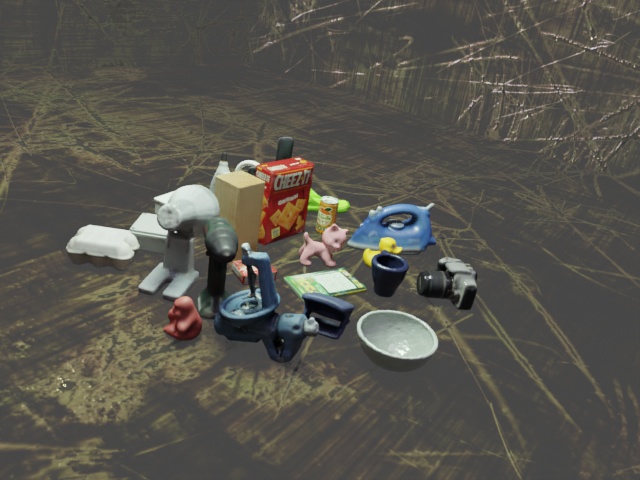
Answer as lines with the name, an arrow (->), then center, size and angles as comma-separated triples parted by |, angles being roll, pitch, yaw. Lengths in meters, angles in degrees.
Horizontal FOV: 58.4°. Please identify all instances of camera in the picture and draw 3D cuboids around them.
camera -> 0.313, 0.097, 1.440 | 0.137, 0.101, 0.143 | 4, 27, -11

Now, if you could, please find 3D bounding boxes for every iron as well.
iron -> 0.210, -0.043, 1.638 | 0.259, 0.141, 0.118 | 0, 28, -20

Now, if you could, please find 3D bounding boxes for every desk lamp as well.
desk lamp -> -0.313, -0.004, 1.288 | 0.118, 0.213, 0.203 | 12, 26, 5

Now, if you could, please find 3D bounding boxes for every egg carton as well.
egg carton -> -0.505, 0.018, 1.339 | 0.150, 0.069, 0.107 | 8, 26, -5

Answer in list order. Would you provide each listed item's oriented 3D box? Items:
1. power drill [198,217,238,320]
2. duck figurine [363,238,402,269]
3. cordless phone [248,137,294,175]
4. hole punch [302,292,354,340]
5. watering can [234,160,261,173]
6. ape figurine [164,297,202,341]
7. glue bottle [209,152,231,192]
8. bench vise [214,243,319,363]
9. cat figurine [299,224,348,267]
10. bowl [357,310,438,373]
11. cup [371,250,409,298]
power drill -> -0.212, 0.058, 1.207 | 0.076, 0.208, 0.229 | 1, 27, -17
duck figurine -> 0.171, 0.033, 1.534 | 0.104, 0.086, 0.077 | 11, 26, 3
cordless phone -> -0.158, -0.256, 1.884 | 0.148, 0.185, 0.094 | 1, 27, -17
hole punch -> 0.014, 0.146, 1.243 | 0.108, 0.091, 0.101 | 17, 27, 14
watering can -> -0.199, -0.125, 1.595 | 0.101, 0.194, 0.172 | 4, 27, -12
ape figurine -> -0.269, 0.151, 1.130 | 0.076, 0.092, 0.077 | 5, 27, -10
glue bottle -> -0.288, -0.177, 1.693 | 0.078, 0.173, 0.037 | 23, 29, 24
bench vise -> -0.098, 0.116, 1.117 | 0.207, 0.220, 0.121 | 9, 26, -3
cat figurine -> 0.014, 0.005, 1.497 | 0.128, 0.118, 0.067 | 3, 27, -15
bowl -> 0.152, 0.218, 1.168 | 0.167, 0.075, 0.167 | 8, 26, -4
cup -> 0.162, 0.085, 1.416 | 0.092, 0.095, 0.117 | 5, 27, -10
